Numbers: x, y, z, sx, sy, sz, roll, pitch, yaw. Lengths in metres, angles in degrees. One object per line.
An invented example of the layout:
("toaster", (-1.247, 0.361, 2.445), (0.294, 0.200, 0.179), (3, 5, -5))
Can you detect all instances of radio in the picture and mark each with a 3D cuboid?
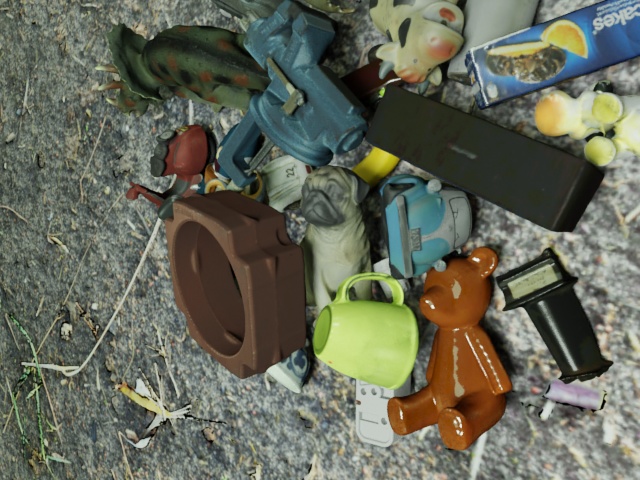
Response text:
("radio", (0.174, -0.087, 0.575), (0.230, 0.131, 0.073), (34, 109, 32))

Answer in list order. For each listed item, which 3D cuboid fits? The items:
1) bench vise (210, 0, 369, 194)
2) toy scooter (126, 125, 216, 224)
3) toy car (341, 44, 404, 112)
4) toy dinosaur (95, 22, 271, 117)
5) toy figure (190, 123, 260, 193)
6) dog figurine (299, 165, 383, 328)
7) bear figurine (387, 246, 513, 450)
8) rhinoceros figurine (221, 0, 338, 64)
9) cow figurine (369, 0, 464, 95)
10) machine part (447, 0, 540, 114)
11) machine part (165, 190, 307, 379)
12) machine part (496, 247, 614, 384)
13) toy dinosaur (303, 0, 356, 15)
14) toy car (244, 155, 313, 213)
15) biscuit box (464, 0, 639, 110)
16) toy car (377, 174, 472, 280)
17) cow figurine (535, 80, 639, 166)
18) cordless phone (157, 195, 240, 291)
("bench vise", (-0.060, -0.156, 0.655), (0.224, 0.129, 0.240), (46, 120, 6))
("toy scooter", (-0.250, -0.107, 0.887), (0.075, 0.135, 0.183), (23, 102, 36))
("toy car", (0.033, -0.189, 0.730), (0.202, 0.053, 0.089), (-17, 59, 34))
("toy dinosaur", (-0.185, -0.257, 0.788), (0.405, 0.192, 0.131), (9, 94, 46))
("toy figure", (-0.152, -0.115, 0.856), (0.154, 0.064, 0.058), (-52, 40, 29))
("dog figurine", (0.003, -0.003, 0.682), (0.172, 0.121, 0.190), (9, 110, 51))
("bear figurine", (0.144, 0.111, 0.599), (0.120, 0.132, 0.195), (-6, 92, 54))
("rhinoceros figurine", (-0.065, -0.316, 0.768), (0.190, 0.112, 0.073), (37, 114, 25))
("cow figurine", (0.107, -0.252, 0.620), (0.127, 0.085, 0.195), (-63, 26, 28))
("machine part", (0.200, -0.256, 0.592), (0.079, 0.079, 0.243), (20, 103, 35))
("machine part", (-0.105, 0.049, 0.663), (0.202, 0.087, 0.200), (24, 123, 46))
("machine part", (0.251, 0.085, 0.576), (0.084, 0.039, 0.139), (-34, 68, 23))
("toy dinosaur", (-0.052, -0.474, 0.753), (0.199, 0.105, 0.471), (-23, 71, 33))
("toy car", (-0.090, -0.063, 0.817), (0.202, 0.056, 0.073), (-25, 75, 33))
("biscuit box", (0.248, -0.187, 0.518), (0.203, 0.063, 0.059), (-17, 95, 14))
("toy car", (0.122, -0.023, 0.619), (0.103, 0.162, 0.109), (-5, 105, 5))
("cow figurine", (0.299, -0.112, 0.514), (0.168, 0.098, 0.068), (37, 139, 40))
("cordless phone", (-0.176, 0.021, 0.799), (0.146, 0.184, 0.089), (-41, 31, 27))
